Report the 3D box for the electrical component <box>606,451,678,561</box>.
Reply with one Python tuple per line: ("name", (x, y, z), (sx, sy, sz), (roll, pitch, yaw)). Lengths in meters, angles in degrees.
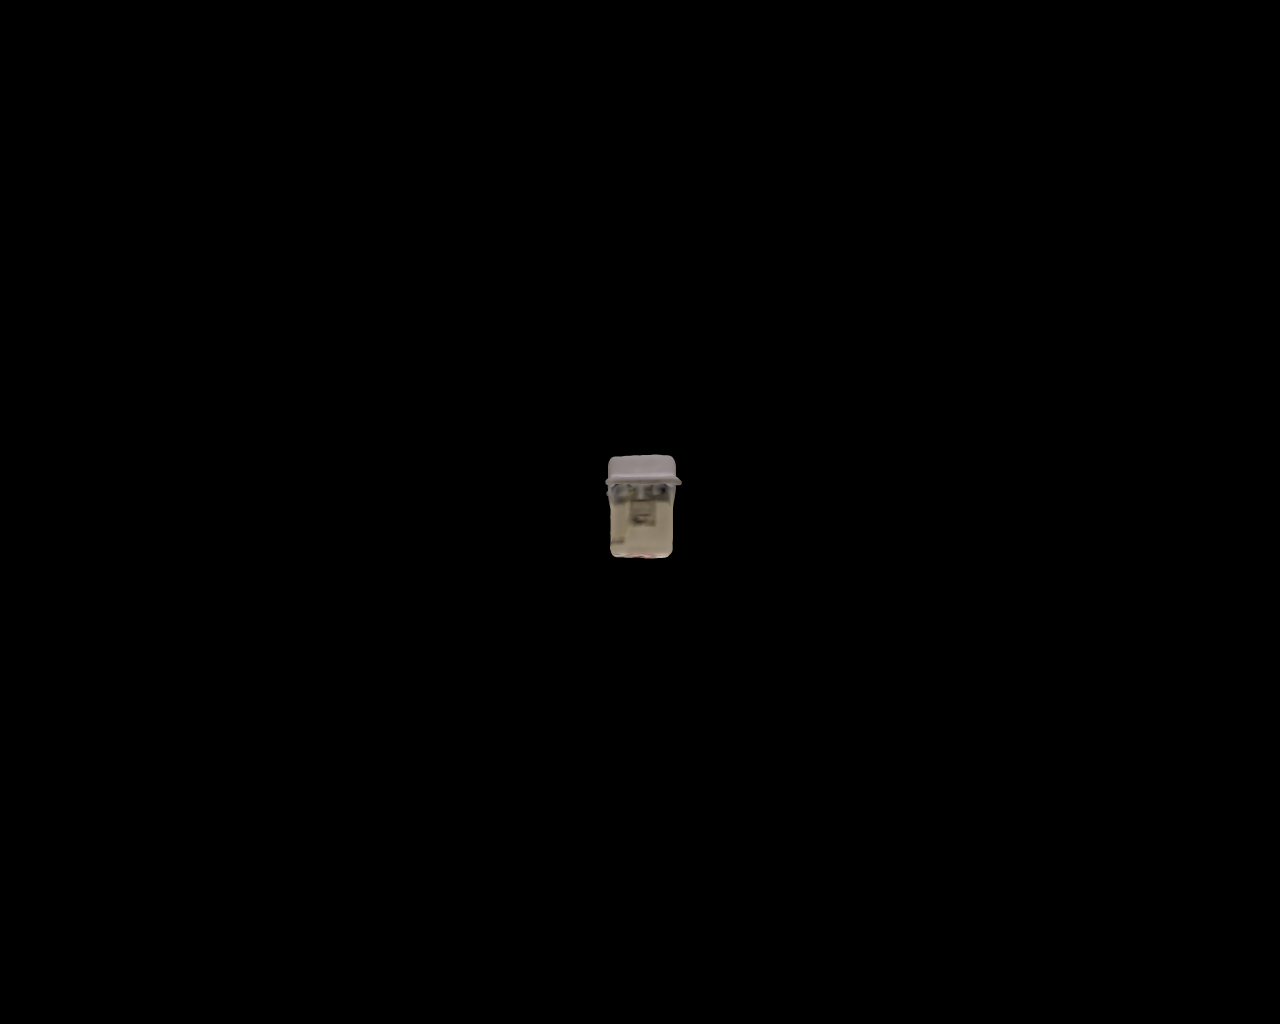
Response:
("electrical component", (0.001, -0.003, 0.650), (0.042, 0.063, 0.081), (0, -4, 0))
